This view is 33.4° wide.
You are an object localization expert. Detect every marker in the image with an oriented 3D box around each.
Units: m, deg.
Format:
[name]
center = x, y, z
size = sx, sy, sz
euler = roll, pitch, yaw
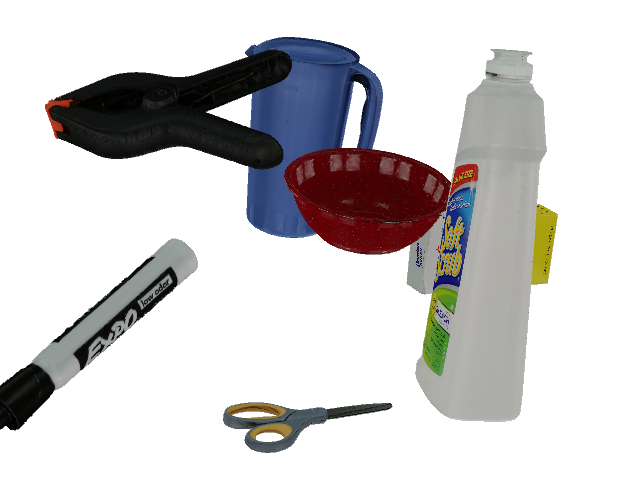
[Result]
[marker]
center = -0.098, 0.040, 0.465
size = 0.020, 0.020, 0.121
euler = 0, 33, 42

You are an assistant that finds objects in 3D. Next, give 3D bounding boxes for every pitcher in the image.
[pitcher]
center = -0.021, -0.129, 1.359
size = 0.144, 0.243, 0.149
euler = -3, 25, -22

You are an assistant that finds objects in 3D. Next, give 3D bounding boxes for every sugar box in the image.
[sugar box]
center = 0.192, 0.010, 1.264
size = 0.176, 0.093, 0.048
euler = -5, 20, -25

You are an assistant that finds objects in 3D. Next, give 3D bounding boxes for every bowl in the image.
[bowl]
center = 0.044, -0.032, 1.010
size = 0.162, 0.055, 0.162
euler = 5, 27, -3

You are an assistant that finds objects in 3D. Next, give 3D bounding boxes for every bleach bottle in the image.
[bleach bottle]
center = 0.116, -0.007, 0.747
size = 0.068, 0.251, 0.102
euler = 3, 13, -7

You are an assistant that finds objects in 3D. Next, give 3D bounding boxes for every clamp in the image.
[clamp]
center = -0.098, -0.094, 0.734
size = 0.171, 0.039, 0.120
euler = 5, 37, 10

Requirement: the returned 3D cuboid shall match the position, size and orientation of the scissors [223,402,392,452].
[scissors]
center = -0.007, 0.206, 1.190
size = 0.201, 0.016, 0.096
euler = 3, 22, -11
